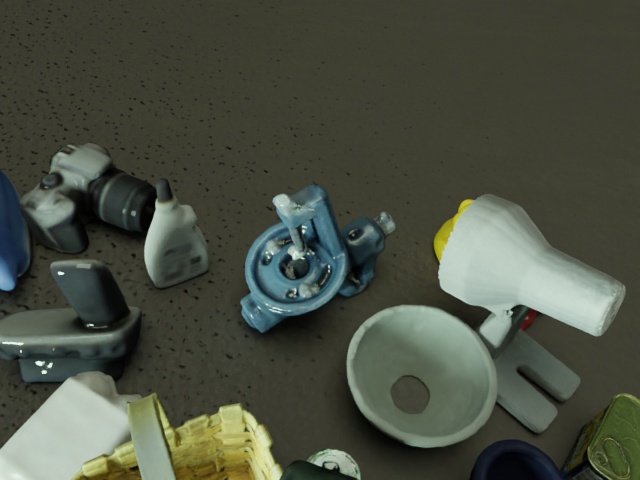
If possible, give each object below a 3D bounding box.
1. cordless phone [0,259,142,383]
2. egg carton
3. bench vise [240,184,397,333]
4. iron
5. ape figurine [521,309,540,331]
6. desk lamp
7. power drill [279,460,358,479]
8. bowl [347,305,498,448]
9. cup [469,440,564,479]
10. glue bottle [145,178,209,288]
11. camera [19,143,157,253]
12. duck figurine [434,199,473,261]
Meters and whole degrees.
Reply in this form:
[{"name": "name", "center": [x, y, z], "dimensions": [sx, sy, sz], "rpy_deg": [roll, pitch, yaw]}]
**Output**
[{"name": "cordless phone", "center": [-0.271, 0.071, 0.599], "dimensions": [0.148, 0.185, 0.094], "rpy_deg": [-4, 53, -10]}, {"name": "egg carton", "center": [-0.243, 0.208, 0.569], "dimensions": [0.107, 0.069, 0.150], "rpy_deg": [26, 54, 14]}, {"name": "bench vise", "center": [-0.003, -0.004, 0.668], "dimensions": [0.121, 0.220, 0.208], "rpy_deg": [34, 56, 19]}, {"name": "iron", "center": [-0.439, -0.055, 0.704], "dimensions": [0.119, 0.141, 0.258], "rpy_deg": [-13, 55, -16]}, {"name": "ape figurine", "center": [0.269, 0.064, 0.730], "dimensions": [0.078, 0.092, 0.076], "rpy_deg": [-2, 52, -8]}, {"name": "desk lamp", "center": [0.224, 0.076, 0.637], "dimensions": [0.202, 0.213, 0.118], "rpy_deg": [40, 58, 22]}, {"name": "power drill", "center": [0.065, 0.267, 0.471], "dimensions": [0.229, 0.208, 0.076], "rpy_deg": [22, 53, 11]}, {"name": "bowl", "center": [0.108, 0.161, 0.645], "dimensions": [0.167, 0.075, 0.167], "rpy_deg": [3, 52, -4]}, {"name": "cup", "center": [0.180, 0.267, 0.558], "dimensions": [0.091, 0.095, 0.118], "rpy_deg": [18, 52, 7]}, {"name": "glue bottle", "center": [-0.175, -0.011, 0.682], "dimensions": [0.078, 0.173, 0.037], "rpy_deg": [-20, 57, -21]}, {"name": "camera", "center": [-0.290, -0.056, 0.749], "dimensions": [0.136, 0.101, 0.143], "rpy_deg": [21, 53, 9]}, {"name": "duck figurine", "center": [0.201, -0.008, 0.781], "dimensions": [0.077, 0.086, 0.104], "rpy_deg": [9, 52, 0]}]
